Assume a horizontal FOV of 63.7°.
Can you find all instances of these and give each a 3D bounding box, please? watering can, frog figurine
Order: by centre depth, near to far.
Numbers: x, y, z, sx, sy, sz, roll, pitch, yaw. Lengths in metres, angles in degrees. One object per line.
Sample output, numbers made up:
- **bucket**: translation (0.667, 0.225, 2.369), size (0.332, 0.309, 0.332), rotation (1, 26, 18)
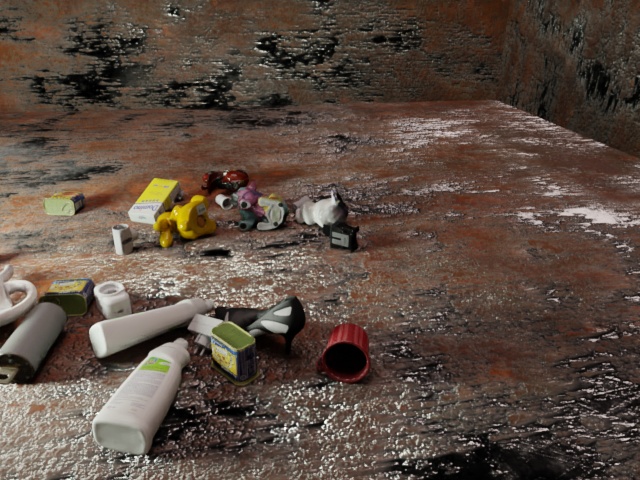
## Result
- **watering can**: translation (-0.756, 0.137, 1.136), size (0.226, 0.102, 0.349), rotation (-20, 22, -33)
- **frog figurine**: translation (0.005, -0.082, 1.628), size (0.158, 0.121, 0.140), rotation (-34, 33, 11)
